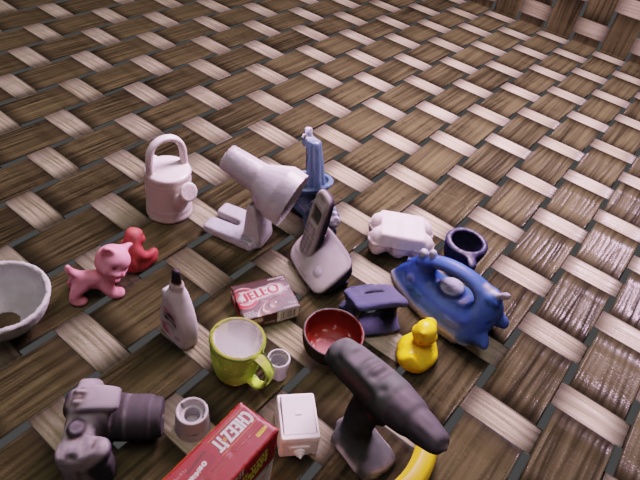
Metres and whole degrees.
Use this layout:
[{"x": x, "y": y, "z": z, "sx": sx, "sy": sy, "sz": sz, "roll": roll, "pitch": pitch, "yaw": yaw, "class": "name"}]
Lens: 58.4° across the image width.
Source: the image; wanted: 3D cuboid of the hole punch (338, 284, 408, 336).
[{"x": 0.101, "y": 0.121, "z": 1.103, "sx": 0.109, "sy": 0.091, "sz": 0.101, "roll": -5, "pitch": 44, "yaw": -17, "class": "hole punch"}]

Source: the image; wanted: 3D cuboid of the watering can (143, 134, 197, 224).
[{"x": -0.318, "y": -0.134, "z": 1.220, "sx": 0.172, "sy": 0.194, "sz": 0.101, "roll": 25, "pitch": 44, "yaw": 16, "class": "watering can"}]

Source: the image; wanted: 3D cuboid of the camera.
[{"x": -0.303, "y": 0.272, "z": 0.845, "sx": 0.137, "sy": 0.101, "sz": 0.143, "roll": 2, "pitch": 42, "yaw": -9, "class": "camera"}]

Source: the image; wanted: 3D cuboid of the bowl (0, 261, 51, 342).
[{"x": -0.547, "y": 0.117, "z": 0.985, "sx": 0.167, "sy": 0.075, "sz": 0.167, "roll": 6, "pitch": 42, "yaw": -5, "class": "bowl"}]

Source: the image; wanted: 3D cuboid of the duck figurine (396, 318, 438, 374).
[{"x": 0.185, "y": 0.186, "z": 1.051, "sx": 0.077, "sy": 0.086, "sz": 0.105, "roll": 26, "pitch": 44, "yaw": 17, "class": "duck figurine"}]

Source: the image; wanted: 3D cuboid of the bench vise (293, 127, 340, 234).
[{"x": -0.002, "y": -0.123, "z": 1.253, "sx": 0.206, "sy": 0.220, "sz": 0.122, "roll": 38, "pitch": 49, "yaw": 27, "class": "bench vise"}]

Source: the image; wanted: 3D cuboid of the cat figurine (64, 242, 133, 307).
[{"x": -0.403, "y": 0.052, "z": 1.054, "sx": 0.128, "sy": 0.118, "sz": 0.067, "roll": -13, "pitch": 47, "yaw": -24, "class": "cat figurine"}]

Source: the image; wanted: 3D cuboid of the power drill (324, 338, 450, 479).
[{"x": 0.085, "y": 0.265, "z": 0.853, "sx": 0.076, "sy": 0.208, "sz": 0.229, "roll": -22, "pitch": 51, "yaw": -31, "class": "power drill"}]

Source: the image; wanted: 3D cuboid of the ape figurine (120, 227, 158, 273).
[{"x": -0.362, "y": 0.014, "z": 1.124, "sx": 0.077, "sy": 0.092, "sz": 0.076, "roll": 31, "pitch": 46, "yaw": 22, "class": "ape figurine"}]

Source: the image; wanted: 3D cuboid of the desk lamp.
[{"x": -0.135, "y": -0.083, "z": 1.186, "sx": 0.203, "sy": 0.213, "sz": 0.118, "roll": 22, "pitch": 43, "yaw": 12, "class": "desk lamp"}]

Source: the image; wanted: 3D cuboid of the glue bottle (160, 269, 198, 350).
[{"x": -0.244, "y": 0.111, "z": 0.980, "sx": 0.078, "sy": 0.173, "sz": 0.037, "roll": 35, "pitch": 47, "yaw": 25, "class": "glue bottle"}]

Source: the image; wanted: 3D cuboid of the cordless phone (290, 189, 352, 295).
[{"x": 0.010, "y": 0.004, "z": 1.142, "sx": 0.094, "sy": 0.185, "sz": 0.147, "roll": -17, "pitch": 48, "yaw": -27, "class": "cordless phone"}]

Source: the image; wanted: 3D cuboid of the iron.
[{"x": 0.253, "y": 0.091, "z": 1.129, "sx": 0.257, "sy": 0.141, "sz": 0.119, "roll": 36, "pitch": 48, "yaw": 26, "class": "iron"}]

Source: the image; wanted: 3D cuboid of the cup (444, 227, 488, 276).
[{"x": 0.305, "y": 0.044, "z": 1.226, "sx": 0.092, "sy": 0.095, "sz": 0.117, "roll": 5, "pitch": 42, "yaw": -6, "class": "cup"}]

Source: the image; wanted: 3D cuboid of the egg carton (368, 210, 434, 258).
[{"x": 0.179, "y": -0.009, "z": 1.278, "sx": 0.150, "sy": 0.069, "sz": 0.107, "roll": 9, "pitch": 42, "yaw": -2, "class": "egg carton"}]
